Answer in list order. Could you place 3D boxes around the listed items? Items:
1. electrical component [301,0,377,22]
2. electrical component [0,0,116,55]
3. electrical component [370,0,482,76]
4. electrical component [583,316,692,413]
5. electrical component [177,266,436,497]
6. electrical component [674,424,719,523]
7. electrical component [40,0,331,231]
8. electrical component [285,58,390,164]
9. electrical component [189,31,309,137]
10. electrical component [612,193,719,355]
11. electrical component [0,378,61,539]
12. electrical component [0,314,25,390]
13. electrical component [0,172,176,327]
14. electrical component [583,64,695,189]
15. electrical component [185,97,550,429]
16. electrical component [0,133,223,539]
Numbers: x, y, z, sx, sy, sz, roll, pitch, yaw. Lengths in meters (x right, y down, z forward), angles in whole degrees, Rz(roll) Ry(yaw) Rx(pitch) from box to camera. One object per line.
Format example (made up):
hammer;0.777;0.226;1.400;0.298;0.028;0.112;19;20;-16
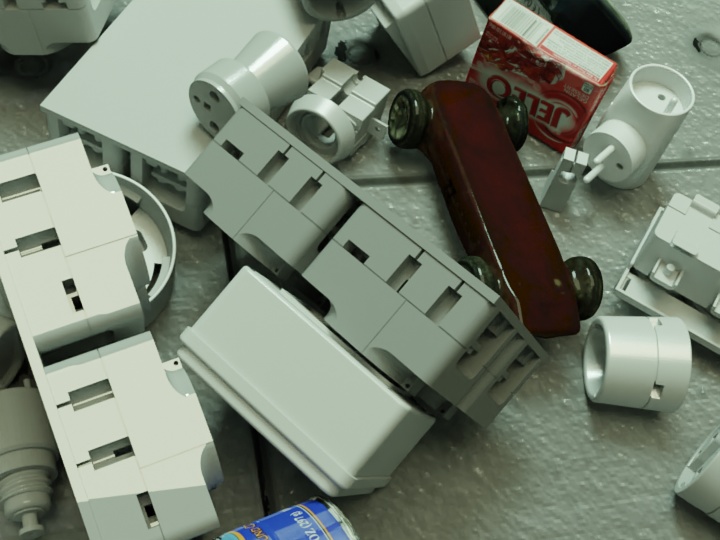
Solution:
electrical component;-0.016;-0.189;0.671;0.055;0.055;0.047;-7;64;-15
electrical component;-0.243;-0.191;0.669;0.186;0.060;0.105;3;48;9
electrical component;0.039;-0.179;0.735;0.061;0.096;0.061;-34;66;3
electrical component;0.159;0.053;0.621;0.047;0.055;0.055;5;56;-4
electrical component;-0.023;0.058;0.543;0.109;0.109;0.056;40;89;15
electrical component;0.209;0.115;0.590;0.047;0.055;0.055;37;58;9
electrical component;-0.102;-0.122;0.681;0.105;0.060;0.186;25;56;6
electrical component;-0.016;-0.099;0.692;0.066;0.048;0.055;31;49;10
electrical component;-0.063;-0.103;0.610;0.045;0.045;0.055;39;59;15
electrical component;0.228;0.010;0.657;0.121;0.063;0.078;31;56;9
electrical component;-0.170;0.095;0.536;0.040;0.040;0.078;-10;60;-17
electrical component;-0.224;0.056;0.543;0.059;0.053;0.095;28;56;8
electrical component;-0.153;-0.007;0.607;0.099;0.064;0.099;6;68;-15
electrical component;0.172;-0.083;0.699;0.043;0.077;0.079;42;60;16
electrical component;0.000;0.000;0.569;0.186;0.105;0.060;40;89;30
electrical component;-0.121;0.041;0.508;0.060;0.105;0.186;-19;80;-15
